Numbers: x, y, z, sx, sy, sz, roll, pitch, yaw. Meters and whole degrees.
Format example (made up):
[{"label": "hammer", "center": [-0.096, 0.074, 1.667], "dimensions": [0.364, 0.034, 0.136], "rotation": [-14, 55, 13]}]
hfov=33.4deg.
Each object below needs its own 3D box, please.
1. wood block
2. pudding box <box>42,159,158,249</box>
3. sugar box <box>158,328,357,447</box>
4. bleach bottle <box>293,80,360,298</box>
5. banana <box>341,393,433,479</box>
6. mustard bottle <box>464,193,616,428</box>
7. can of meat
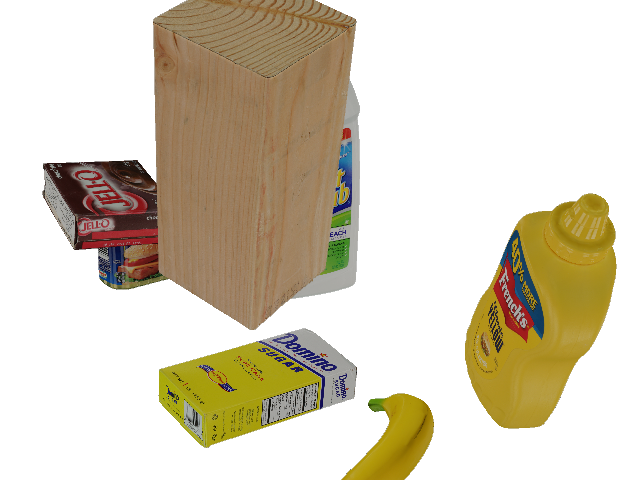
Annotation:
[{"label": "wood block", "center": [-0.046, -0.055, 0.700], "dimensions": [0.091, 0.206, 0.090], "rotation": [30, 47, 24]}, {"label": "pudding box", "center": [-0.188, -0.033, 0.941], "dimensions": [0.089, 0.039, 0.114], "rotation": [-4, 26, -29]}, {"label": "sugar box", "center": [-0.061, 0.141, 1.055], "dimensions": [0.175, 0.048, 0.093], "rotation": [-16, 32, -32]}, {"label": "bleach bottle", "center": [-0.011, -0.068, 1.072], "dimensions": [0.102, 0.251, 0.068], "rotation": [-9, 28, -18]}, {"label": "banana", "center": [0.056, 0.170, 0.874], "dimensions": [0.070, 0.037, 0.197], "rotation": [-30, 6, 20]}, {"label": "mustard bottle", "center": [0.146, 0.038, 0.694], "dimensions": [0.058, 0.096, 0.192], "rotation": [0, -38, -11]}, {"label": "can of meat", "center": [-0.195, 0.000, 1.166], "dimensions": [0.101, 0.084, 0.058], "rotation": [-14, 24, -39]}]
